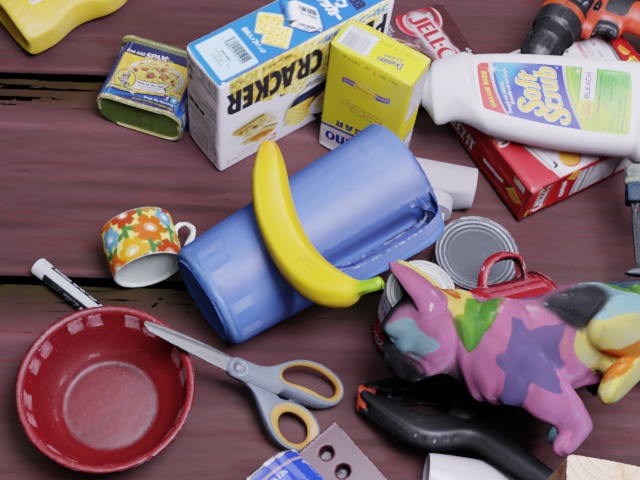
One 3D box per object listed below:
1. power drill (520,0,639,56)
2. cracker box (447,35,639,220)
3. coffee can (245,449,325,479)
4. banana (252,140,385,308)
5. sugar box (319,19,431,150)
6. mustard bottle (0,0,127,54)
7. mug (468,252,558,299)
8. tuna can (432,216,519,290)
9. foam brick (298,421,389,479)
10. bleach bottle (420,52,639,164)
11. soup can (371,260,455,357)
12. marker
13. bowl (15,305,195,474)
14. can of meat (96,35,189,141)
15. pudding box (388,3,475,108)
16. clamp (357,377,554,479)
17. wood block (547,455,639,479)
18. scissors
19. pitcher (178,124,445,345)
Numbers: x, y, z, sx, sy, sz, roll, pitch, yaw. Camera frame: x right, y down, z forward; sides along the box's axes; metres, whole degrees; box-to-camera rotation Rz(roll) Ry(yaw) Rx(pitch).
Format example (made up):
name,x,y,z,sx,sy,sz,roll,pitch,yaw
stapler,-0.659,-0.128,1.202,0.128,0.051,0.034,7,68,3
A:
name,x,y,z,sx,sy,sz,roll,pitch,yaw
power drill,0.325,-0.218,1.139,0.188,0.057,0.184,28,64,13
cracker box,0.265,-0.137,1.166,0.213,0.072,0.164,-25,65,-16
coffee can,-0.007,0.258,0.885,0.102,0.103,0.140,-40,66,-22
banana,-0.017,-0.004,0.946,0.070,0.037,0.198,-42,59,7
sugar box,0.051,-0.138,1.090,0.093,0.176,0.048,30,61,12
mustard bottle,-0.274,-0.293,1.216,0.191,0.058,0.096,-34,70,-20
mug,0.176,0.069,1.013,0.081,0.093,0.117,-10,99,-32
tuna can,0.158,0.021,1.092,0.086,0.034,0.086,2,61,-4
foam brick,0.019,0.216,0.965,0.053,0.051,0.078,-38,71,-21
bleach bottle,0.208,-0.137,1.084,0.251,0.068,0.102,5,82,9
soup can,0.089,0.071,1.020,0.068,0.102,0.068,2,62,-4
marker,-0.234,0.060,1.049,0.121,0.020,0.020,36,65,14
bowl,-0.195,0.144,0.985,0.162,0.055,0.162,2,61,-4
can of meat,-0.181,-0.164,1.155,0.102,0.057,0.084,17,63,5
pudding box,0.122,-0.210,1.213,0.090,0.039,0.113,-20,64,-15
clamp,0.141,0.160,1.000,0.210,0.036,0.164,13,34,14
wood block,0.215,0.256,0.870,0.090,0.206,0.090,10,60,1
scissors,-0.072,0.139,0.984,0.201,0.016,0.096,13,70,-20
pitcher,-0.007,0.001,1.033,0.242,0.149,0.145,-31,79,-16
